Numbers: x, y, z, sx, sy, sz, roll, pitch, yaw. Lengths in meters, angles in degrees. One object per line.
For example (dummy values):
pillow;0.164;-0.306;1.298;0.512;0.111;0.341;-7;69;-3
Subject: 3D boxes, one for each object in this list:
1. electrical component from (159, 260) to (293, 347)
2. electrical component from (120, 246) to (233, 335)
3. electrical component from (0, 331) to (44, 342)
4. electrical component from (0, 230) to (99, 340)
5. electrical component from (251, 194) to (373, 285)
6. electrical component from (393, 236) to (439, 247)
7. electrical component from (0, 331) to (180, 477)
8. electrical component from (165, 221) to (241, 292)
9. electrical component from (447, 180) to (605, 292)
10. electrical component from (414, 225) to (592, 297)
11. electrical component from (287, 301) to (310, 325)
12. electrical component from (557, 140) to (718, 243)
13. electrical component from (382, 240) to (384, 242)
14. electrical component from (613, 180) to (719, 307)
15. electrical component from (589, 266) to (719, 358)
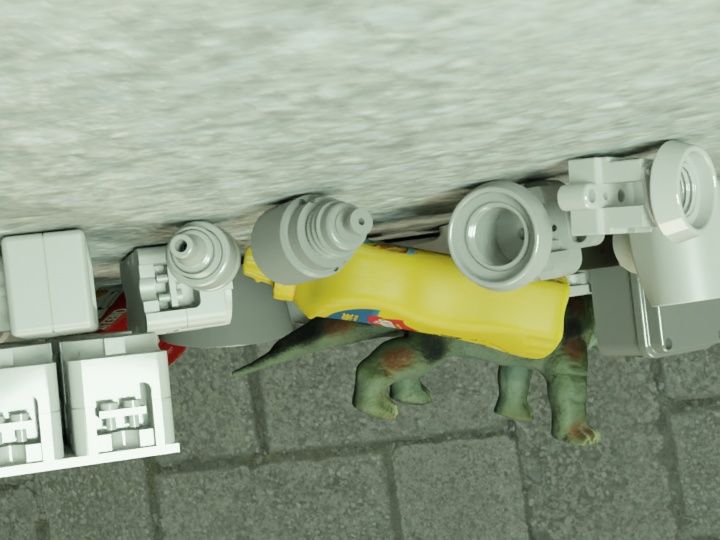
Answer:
electrical component;-0.102;0.027;0.802;0.099;0.064;0.099;-8;176;-1
electrical component;-0.114;0.013;0.669;0.056;0.050;0.089;-7;176;-20
electrical component;-0.253;0.035;0.726;0.066;0.047;0.077;-8;177;-5
electrical component;-0.173;0.011;0.538;0.076;0.047;0.083;-7;177;-13
electrical component;-0.020;-0.016;0.508;0.040;0.040;0.078;-6;175;-33
electrical component;0.024;0.010;0.845;0.096;0.061;0.061;-8;176;-4
electrical component;-0.174;0.070;0.609;0.105;0.060;0.186;-5;179;-20
electrical component;-0.082;-0.008;0.544;0.035;0.035;0.061;-9;173;6
electrical component;0.082;-0.019;0.573;0.078;0.058;0.057;-10;179;33
electrical component;0.124;-0.007;0.804;0.150;0.061;0.089;-5;175;-43
electrical component;-0.041;0.030;0.997;0.099;0.064;0.099;-8;176;-1
electrical component;0.137;-0.036;0.515;0.055;0.048;0.066;-2;-178;43
electrical component;0.000;0.000;0.772;0.079;0.044;0.077;-8;176;0
electrical component;0.175;-0.018;0.628;0.043;0.077;0.079;-7;176;-24
electrical component;0.212;0.004;0.772;0.078;0.113;0.057;-6;179;-35
